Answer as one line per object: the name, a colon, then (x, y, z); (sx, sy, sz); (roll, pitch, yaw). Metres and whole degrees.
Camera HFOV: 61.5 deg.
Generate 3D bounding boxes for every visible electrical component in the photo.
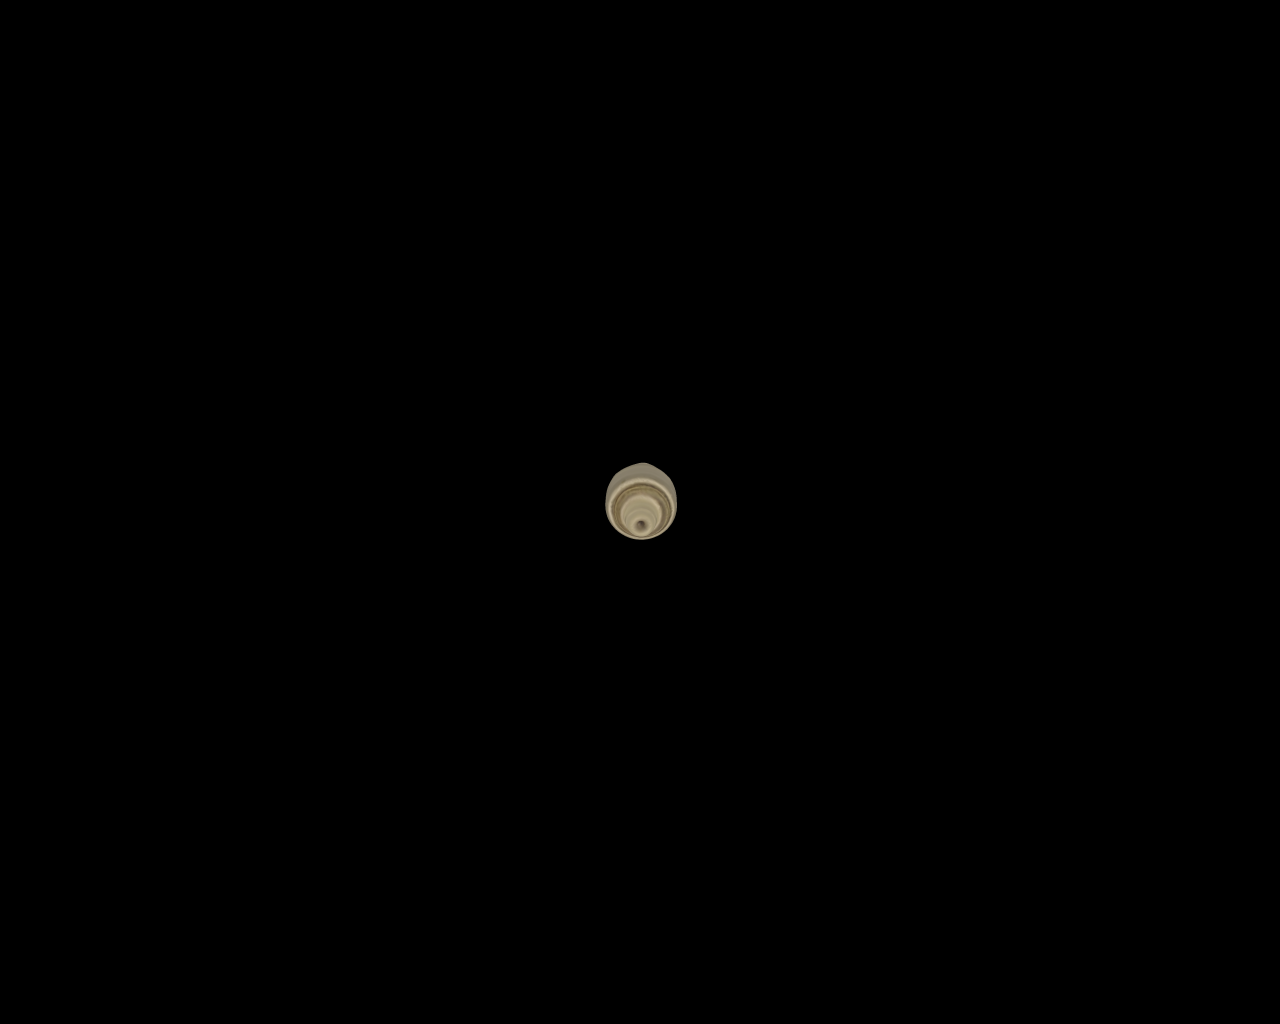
electrical component: (0.001, -0.003, 0.650); (0.043, 0.043, 0.062); (0, 21, 0)
